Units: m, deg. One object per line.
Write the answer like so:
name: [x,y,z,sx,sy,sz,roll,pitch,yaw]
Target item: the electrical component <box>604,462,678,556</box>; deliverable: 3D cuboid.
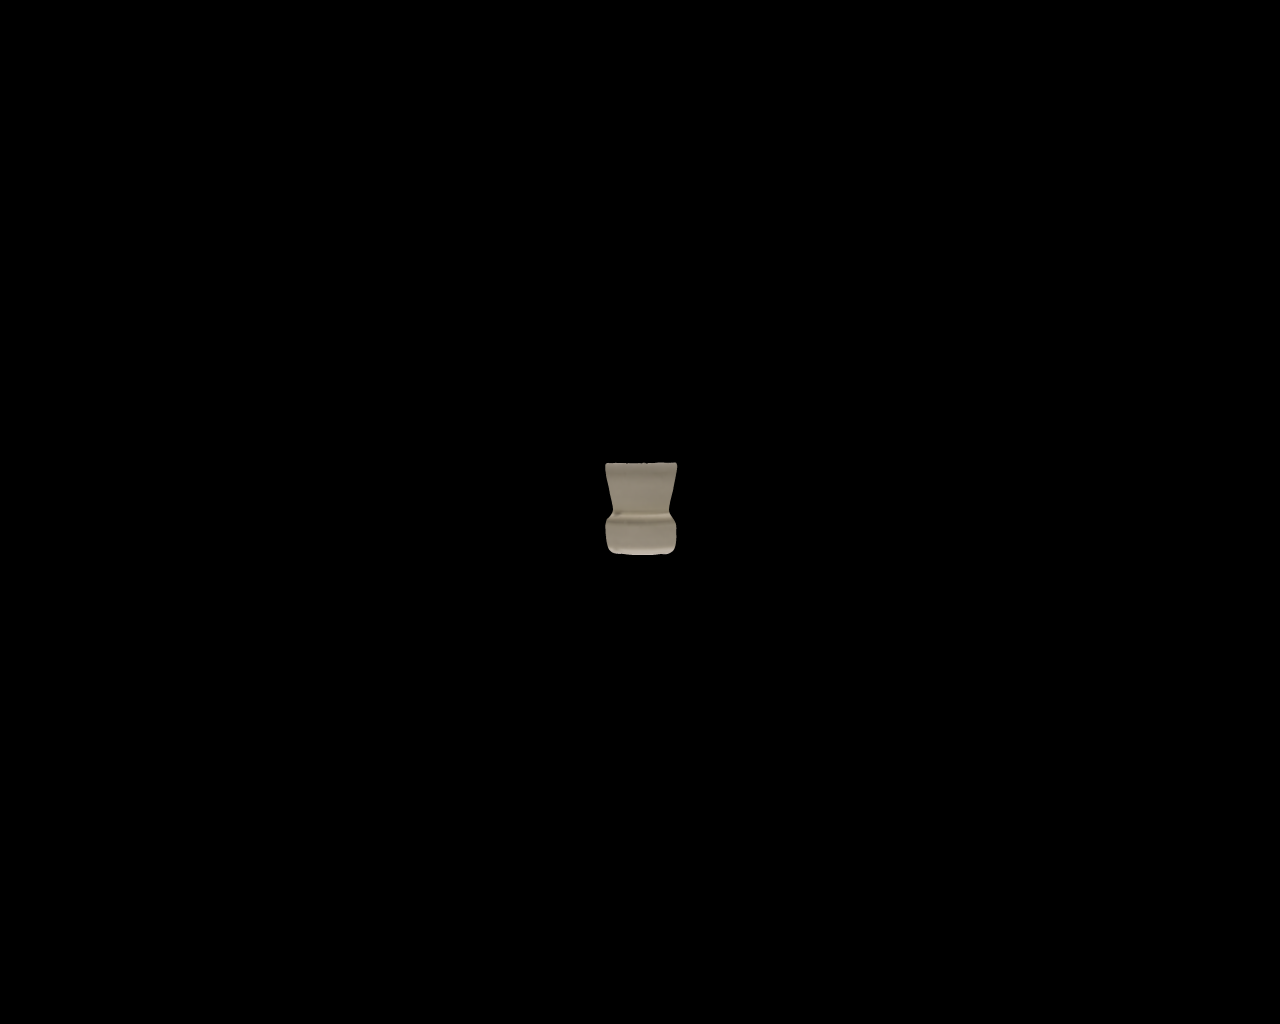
electrical component: [0.001,-0.003,0.650,0.045,0.055,0.045,0,2,0]
